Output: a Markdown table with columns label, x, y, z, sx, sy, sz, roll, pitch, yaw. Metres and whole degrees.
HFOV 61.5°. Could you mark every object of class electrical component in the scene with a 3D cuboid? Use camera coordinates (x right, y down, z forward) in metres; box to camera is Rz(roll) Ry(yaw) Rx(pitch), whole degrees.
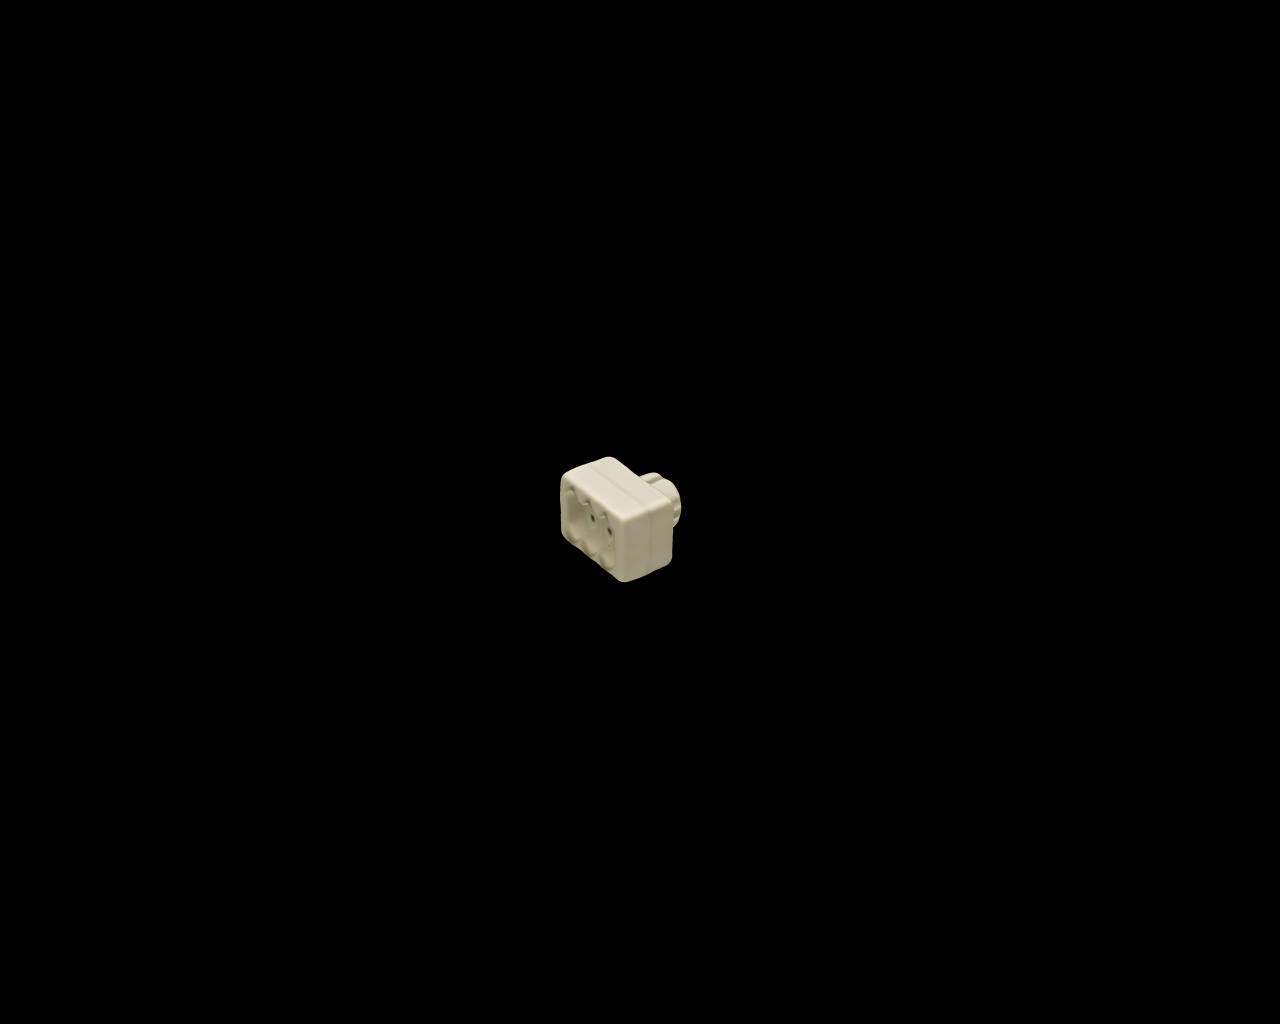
| label | x | y | z | sx | sy | sz | roll | pitch | yaw |
| --- | --- | --- | --- | --- | --- | --- | --- | --- | --- |
| electrical component | 0.001 | -0.003 | 0.650 | 0.077 | 0.047 | 0.066 | -22 | 40 | -30 |
